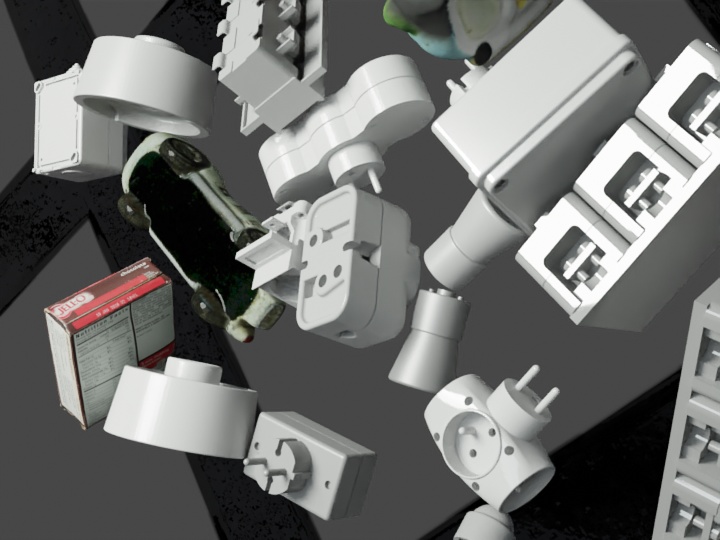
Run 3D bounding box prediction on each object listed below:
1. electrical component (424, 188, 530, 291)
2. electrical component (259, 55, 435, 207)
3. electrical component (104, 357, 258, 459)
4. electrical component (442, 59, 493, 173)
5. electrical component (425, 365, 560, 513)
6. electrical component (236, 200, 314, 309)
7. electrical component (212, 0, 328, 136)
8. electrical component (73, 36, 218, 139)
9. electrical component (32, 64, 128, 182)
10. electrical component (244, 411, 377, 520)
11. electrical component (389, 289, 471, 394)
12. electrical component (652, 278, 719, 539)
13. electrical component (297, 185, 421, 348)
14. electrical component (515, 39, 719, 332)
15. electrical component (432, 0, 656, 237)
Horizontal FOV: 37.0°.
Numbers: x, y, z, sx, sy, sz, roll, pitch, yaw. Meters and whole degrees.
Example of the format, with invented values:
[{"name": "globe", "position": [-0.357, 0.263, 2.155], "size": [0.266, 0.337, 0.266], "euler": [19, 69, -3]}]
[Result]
[{"name": "electrical component", "position": [0.072, -0.018, 0.687], "size": [0.065, 0.044, 0.044], "euler": [-46, 60, 29]}, {"name": "electrical component", "position": [-0.005, -0.080, 0.745], "size": [0.138, 0.052, 0.073], "euler": [-33, 66, 30]}, {"name": "electrical component", "position": [-0.126, 0.096, 0.784], "size": [0.108, 0.108, 0.060], "euler": [7, 83, 37]}, {"name": "electrical component", "position": [0.083, -0.104, 0.684], "size": [0.065, 0.047, 0.076], "euler": [-50, 58, 22]}, {"name": "electrical component", "position": [0.090, 0.093, 0.658], "size": [0.079, 0.044, 0.077], "euler": [-52, 58, 21]}, {"name": "electrical component", "position": [-0.040, -0.010, 0.751], "size": [0.042, 0.081, 0.063], "euler": [-26, 44, 43]}, {"name": "electrical component", "position": [-0.062, -0.163, 0.759], "size": [0.079, 0.063, 0.121], "euler": [-34, 37, 29]}, {"name": "electrical component", "position": [-0.164, -0.148, 0.842], "size": [0.108, 0.108, 0.060], "euler": [9, 84, 37]}, {"name": "electrical component", "position": [-0.235, -0.127, 0.919], "size": [0.062, 0.061, 0.096], "euler": [-6, 81, 36]}, {"name": "electrical component", "position": [-0.047, 0.133, 0.736], "size": [0.083, 0.076, 0.047], "euler": [21, 97, 37]}, {"name": "electrical component", "position": [0.048, 0.045, 0.698], "size": [0.044, 0.044, 0.065], "euler": [15, 89, 37]}, {"name": "electrical component", "position": [0.198, 0.067, 0.511], "size": [0.062, 0.089, 0.150], "euler": [26, 133, 35]}, {"name": "electrical component", "position": [0.000, 0.000, 0.711], "size": [0.054, 0.059, 0.095], "euler": [-22, 55, 46]}, {"name": "electrical component", "position": [0.165, -0.043, 0.588], "size": [0.150, 0.089, 0.061], "euler": [-53, 58, 20]}, {"name": "electrical component", "position": [0.112, -0.081, 0.609], "size": [0.109, 0.109, 0.056], "euler": [-43, 59, 10]}]
